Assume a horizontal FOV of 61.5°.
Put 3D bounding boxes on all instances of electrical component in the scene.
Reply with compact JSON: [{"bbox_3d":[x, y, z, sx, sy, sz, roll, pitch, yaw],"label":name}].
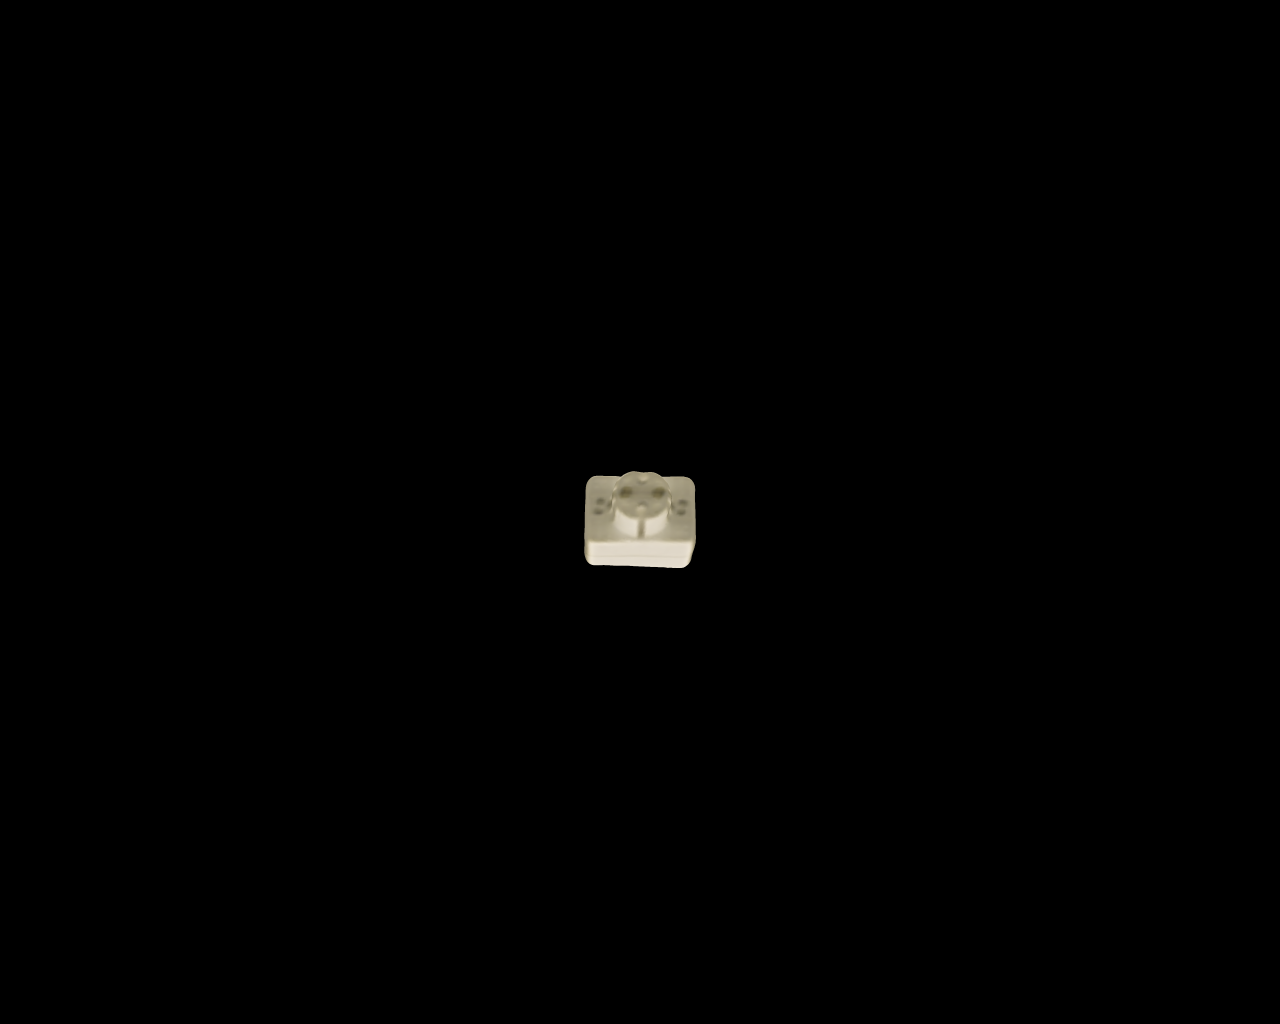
[{"bbox_3d":[0.001,-0.003,0.650,0.066,0.047,0.076,1,-28,-2],"label":"electrical component"}]
